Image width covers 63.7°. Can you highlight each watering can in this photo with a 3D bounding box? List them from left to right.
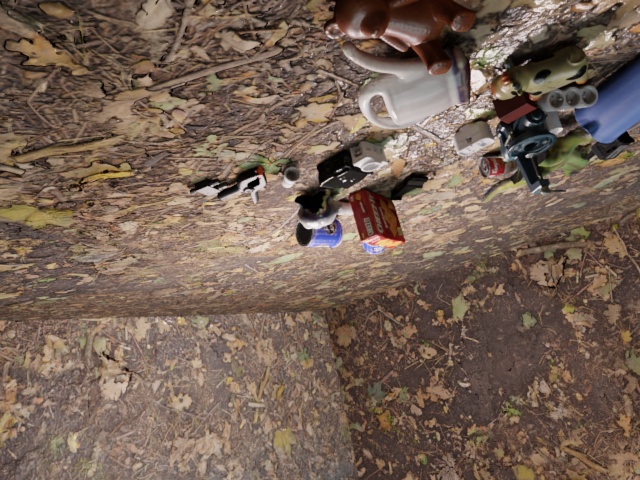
[{"bbox_3d":[0.174,-0.303,0.981,0.223,0.105,0.344,-18,164,14],"label":"watering can"}]

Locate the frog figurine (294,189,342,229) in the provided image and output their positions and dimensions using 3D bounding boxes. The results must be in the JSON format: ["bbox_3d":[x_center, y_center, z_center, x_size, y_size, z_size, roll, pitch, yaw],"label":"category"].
[{"bbox_3d":[0.005,-0.081,1.605,0.137,0.125,0.157,-33,150,1],"label":"frog figurine"}]

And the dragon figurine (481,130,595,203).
[{"bbox_3d":[0.677,-0.217,1.502,0.242,0.125,0.402,7,148,-21],"label":"dragon figurine"}]
